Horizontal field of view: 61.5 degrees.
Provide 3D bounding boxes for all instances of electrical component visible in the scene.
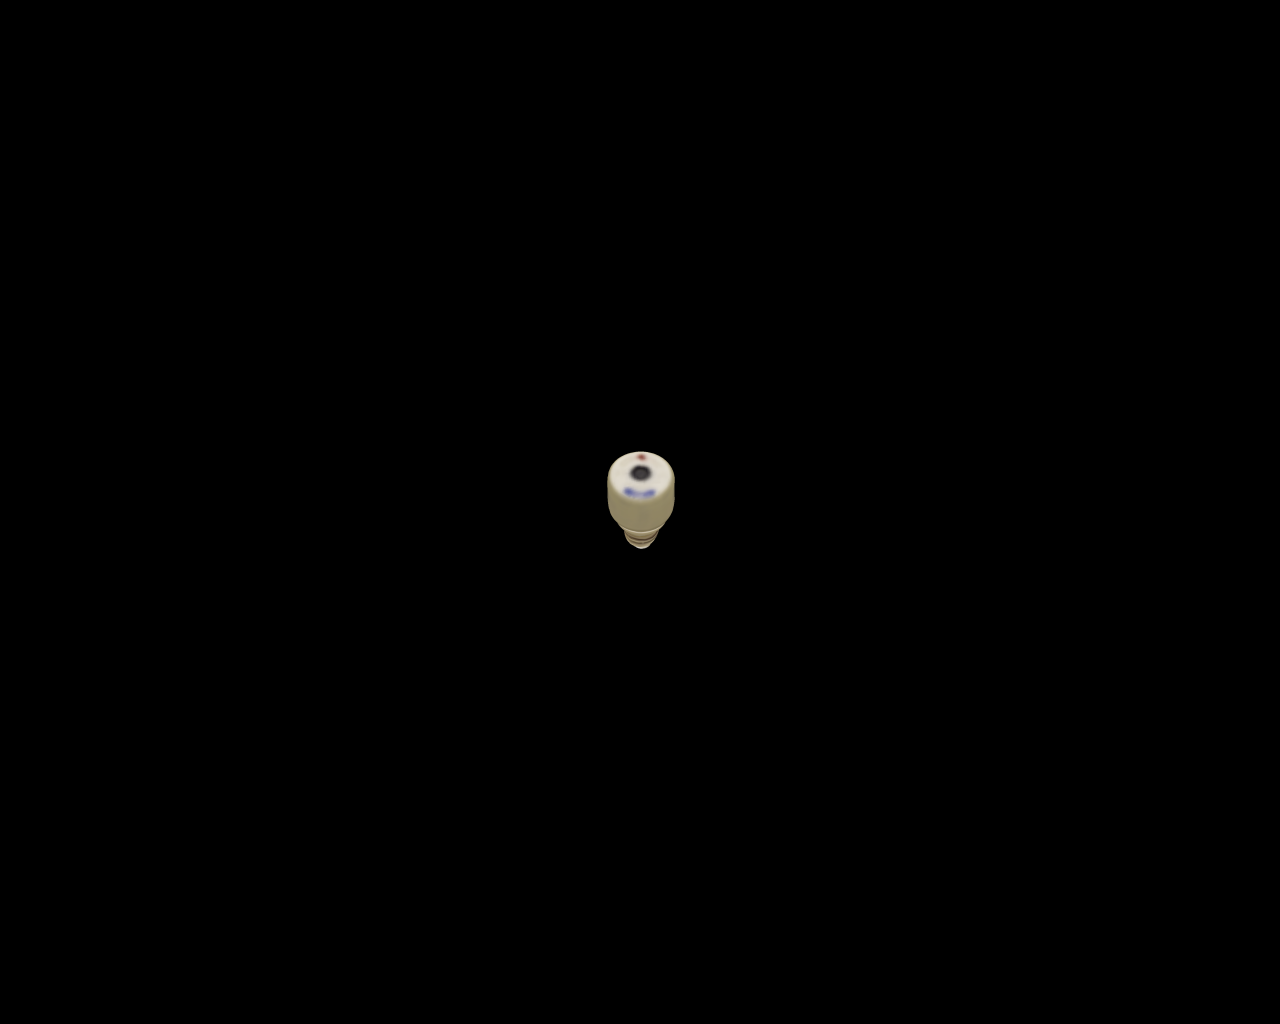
[{"bbox_3d":[0.001,-0.003,0.650,0.040,0.040,0.078,0,-37,0],"label":"electrical component"}]
